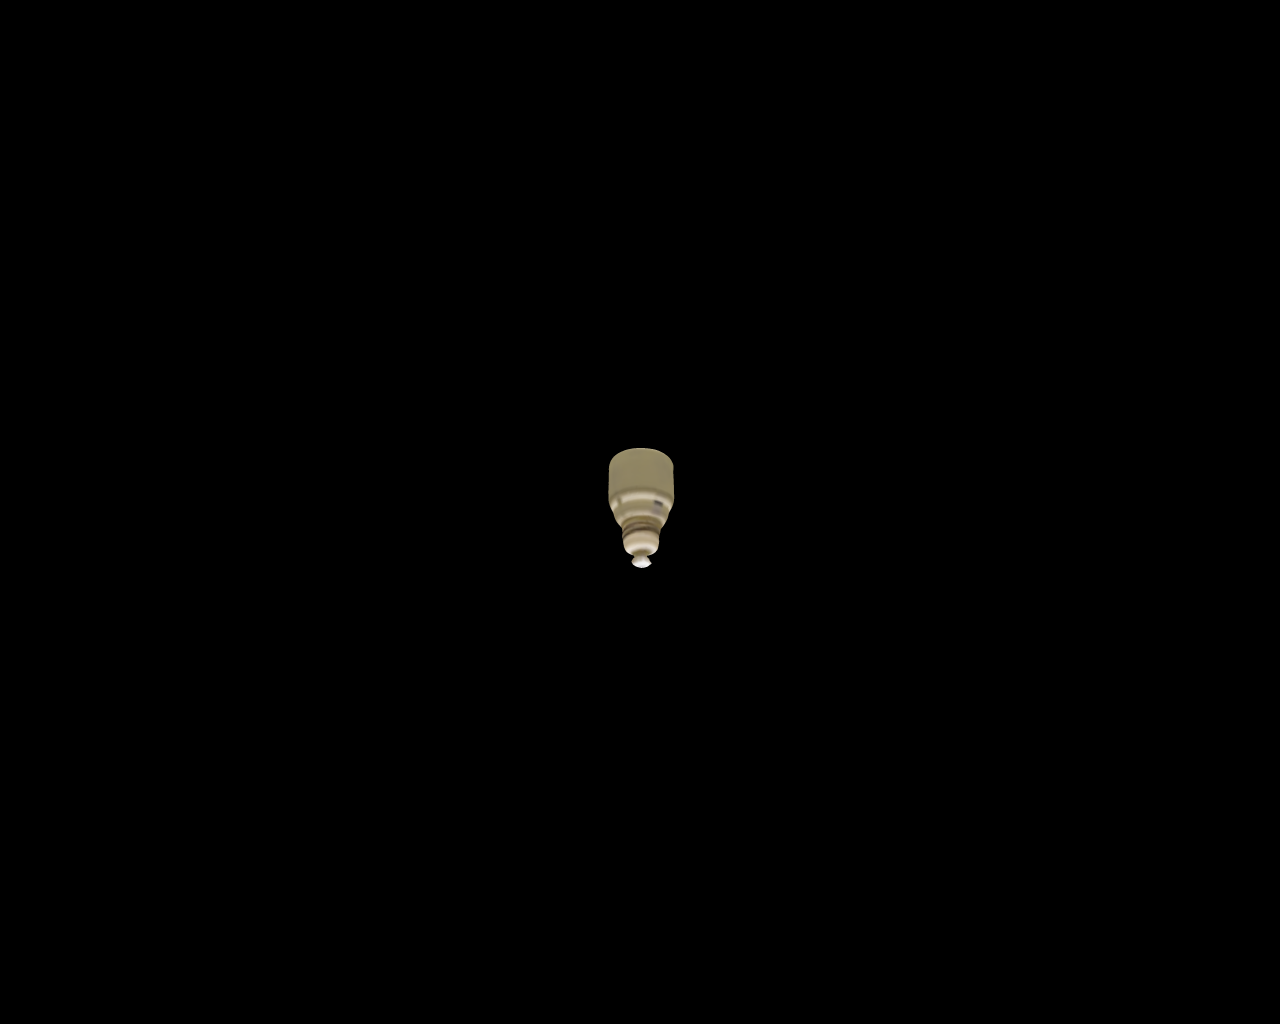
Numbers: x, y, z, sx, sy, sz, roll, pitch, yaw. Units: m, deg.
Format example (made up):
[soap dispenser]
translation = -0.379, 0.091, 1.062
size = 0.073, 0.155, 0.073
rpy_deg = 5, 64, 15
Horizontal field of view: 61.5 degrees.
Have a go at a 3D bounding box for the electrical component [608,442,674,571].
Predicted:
[electrical component]
translation = 0.001, -0.003, 0.650
size = 0.040, 0.078, 0.040
rpy_deg = 0, -27, 0
